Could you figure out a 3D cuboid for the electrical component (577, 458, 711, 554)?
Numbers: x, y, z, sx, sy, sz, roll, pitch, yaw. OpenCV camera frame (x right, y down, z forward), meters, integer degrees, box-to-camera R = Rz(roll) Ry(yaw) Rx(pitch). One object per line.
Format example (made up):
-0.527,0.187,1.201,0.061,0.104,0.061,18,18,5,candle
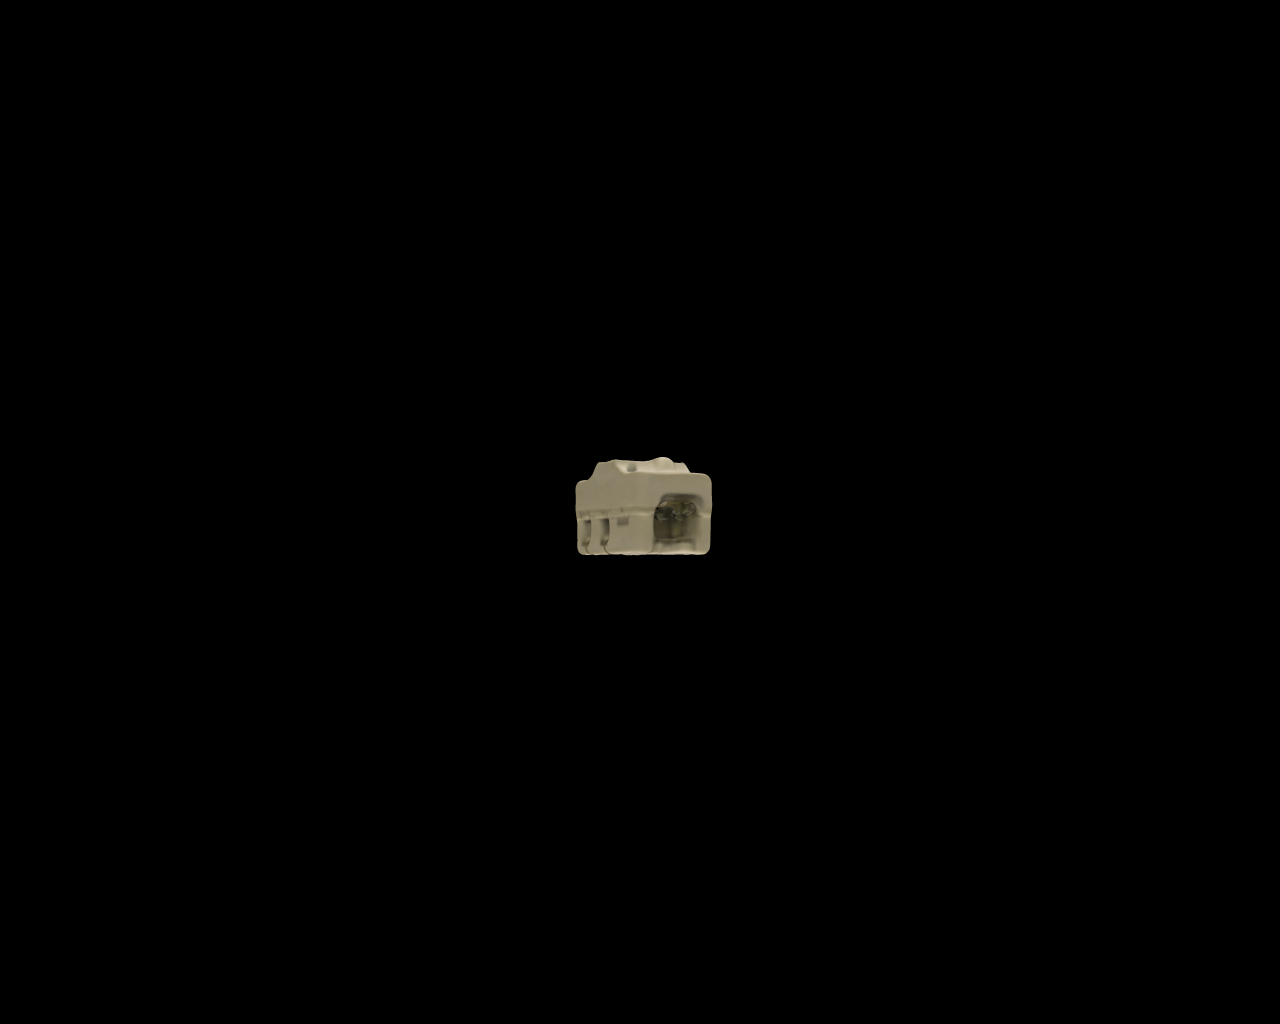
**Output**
0.001,-0.003,0.650,0.050,0.055,0.089,1,-2,-28,electrical component
